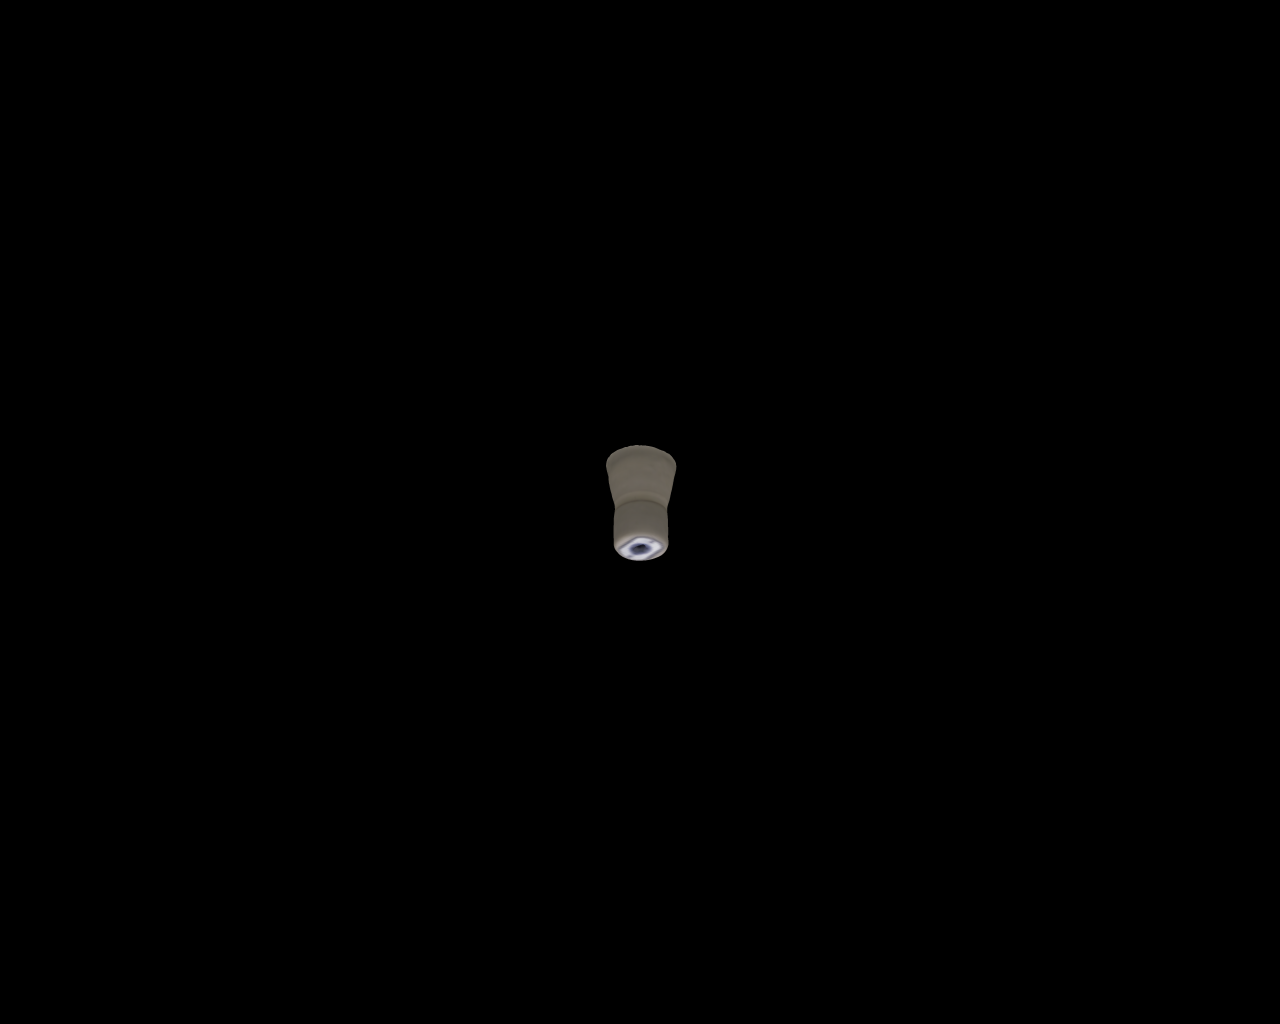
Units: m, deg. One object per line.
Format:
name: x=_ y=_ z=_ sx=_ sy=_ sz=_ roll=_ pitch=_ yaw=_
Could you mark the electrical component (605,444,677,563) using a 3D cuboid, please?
electrical component: x=0.001 y=-0.003 z=0.650 sx=0.044 sy=0.065 sz=0.044 roll=0 pitch=-33 yaw=0
